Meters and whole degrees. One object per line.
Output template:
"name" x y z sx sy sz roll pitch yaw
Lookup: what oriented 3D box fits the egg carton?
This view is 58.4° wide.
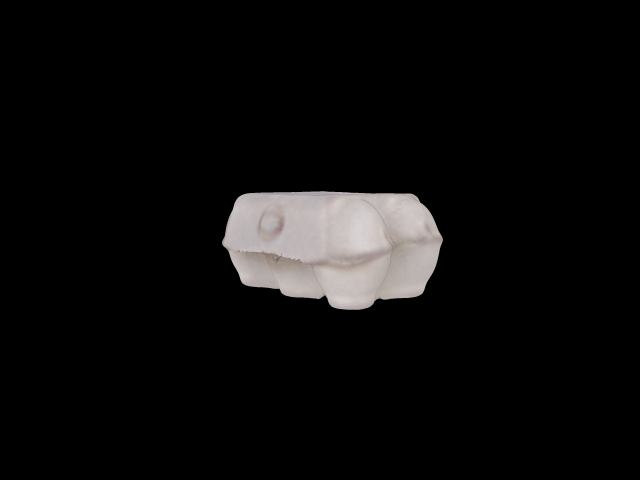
"egg carton" 0.004 0.001 0.400 0.107 0.069 0.149 -6 9 -42
